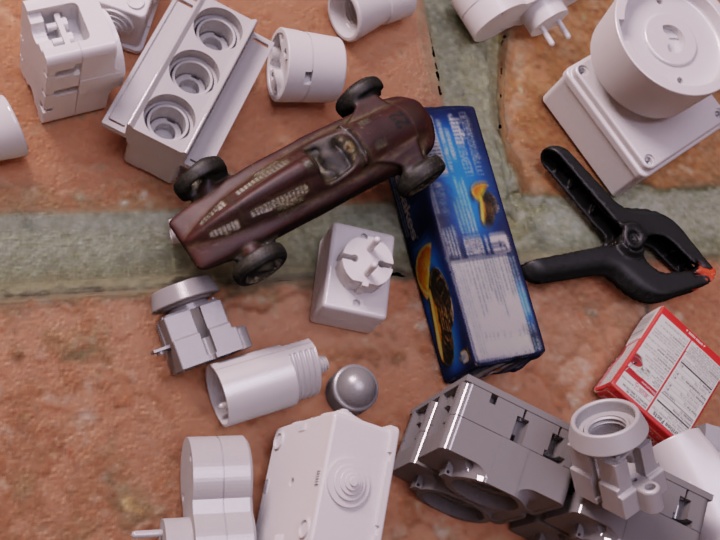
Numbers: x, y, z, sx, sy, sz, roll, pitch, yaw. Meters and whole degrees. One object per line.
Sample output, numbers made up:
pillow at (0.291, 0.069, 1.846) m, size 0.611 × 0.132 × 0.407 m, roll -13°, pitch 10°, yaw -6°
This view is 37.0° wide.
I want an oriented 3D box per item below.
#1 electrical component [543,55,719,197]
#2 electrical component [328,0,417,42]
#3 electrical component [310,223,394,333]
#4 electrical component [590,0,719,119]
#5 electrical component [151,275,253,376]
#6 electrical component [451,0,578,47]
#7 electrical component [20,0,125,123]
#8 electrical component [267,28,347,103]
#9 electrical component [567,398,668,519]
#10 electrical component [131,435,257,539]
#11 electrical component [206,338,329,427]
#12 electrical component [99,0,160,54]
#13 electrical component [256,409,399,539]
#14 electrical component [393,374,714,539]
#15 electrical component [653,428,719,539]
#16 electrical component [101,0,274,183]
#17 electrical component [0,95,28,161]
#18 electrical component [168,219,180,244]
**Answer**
electrical component at (0.229, -0.135, 0.898) m, size 0.109 × 0.056 × 0.108 m, roll -32°, pitch 83°, yaw -26°
electrical component at (0.013, -0.213, 0.863) m, size 0.065 × 0.044 × 0.044 m, roll -25°, pitch 80°, yaw -30°
electrical component at (0.000, 0.000, 0.760) m, size 0.047 × 0.076 × 0.065 m, roll 12°, pitch 67°, yaw -14°
electrical component at (0.234, -0.171, 0.846) m, size 0.108 × 0.060 × 0.108 m, roll 6°, pitch 69°, yaw -16°
electrical component at (-0.112, 0.036, 0.727) m, size 0.066 × 0.048 × 0.055 m, roll -19°, pitch 85°, yaw -23°
electrical component at (0.151, -0.222, 0.906) m, size 0.138 × 0.052 × 0.073 m, roll -26°, pitch 81°, yaw -25°
electrical component at (-0.198, -0.147, 0.740) m, size 0.056 × 0.089 × 0.050 m, roll -19°, pitch 78°, yaw -24°
electrical component at (-0.040, -0.154, 0.816) m, size 0.047 × 0.055 × 0.055 m, roll 1°, pitch 70°, yaw -22°
electrical component at (0.155, 0.113, 0.657) m, size 0.048 × 0.066 × 0.055 m, roll -28°, pitch 115°, yaw -25°
electrical component at (-0.106, 0.173, 0.675) m, size 0.074 × 0.052 × 0.138 m, roll 1°, pitch 70°, yaw -18°
electrical component at (-0.059, 0.074, 0.732) m, size 0.081 × 0.043 × 0.043 m, roll -15°, pitch 76°, yaw -23°
electrical component at (-0.190, -0.220, 0.793) m, size 0.100 × 0.048 × 0.099 m, roll 17°, pitch 66°, yaw -11°
electrical component at (-0.024, 0.142, 0.689) m, size 0.048 × 0.100 × 0.099 m, roll 22°, pitch 65°, yaw -25°
electrical component at (0.125, 0.150, 0.732) m, size 0.186 × 0.105 × 0.060 m, roll 27°, pitch 65°, yaw -8°
electrical component at (0.256, 0.150, 0.764) m, size 0.079 × 0.044 × 0.077 m, roll -21°, pitch 66°, yaw -7°
electrical component at (-0.124, -0.128, 0.773) m, size 0.079 × 0.063 × 0.121 m, roll 26°, pitch 65°, yaw -8°
electrical component at (-0.263, -0.086, 0.724) m, size 0.065 × 0.044 × 0.044 m, roll -25°, pitch 80°, yaw -20°
electrical component at (-0.103, -0.032, 0.756) m, size 0.062 × 0.048 × 0.048 m, roll -10°, pitch 74°, yaw -14°
